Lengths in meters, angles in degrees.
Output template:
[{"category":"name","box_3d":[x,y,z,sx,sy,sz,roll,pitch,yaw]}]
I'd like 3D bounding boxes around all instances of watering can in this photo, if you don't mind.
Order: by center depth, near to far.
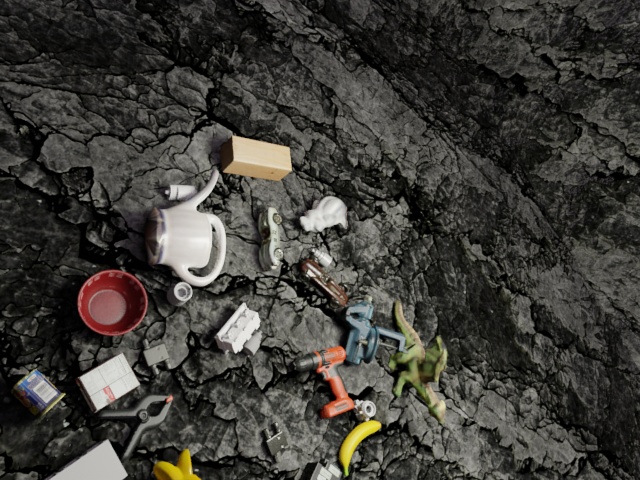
[{"category":"watering can","box_3d":[-0.367,-0.045,1.417,0.224,0.102,0.353,7,68,-34]}]

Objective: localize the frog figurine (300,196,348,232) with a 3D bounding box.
[{"category":"frog figurine","box_3d":[0.005,-0.086,1.716,0.159,0.120,0.140,1,35,-27]}]

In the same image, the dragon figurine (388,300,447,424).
[{"category":"dragon figurine","box_3d":[0.329,0.370,1.649,0.122,0.239,0.417,7,67,-30]}]
